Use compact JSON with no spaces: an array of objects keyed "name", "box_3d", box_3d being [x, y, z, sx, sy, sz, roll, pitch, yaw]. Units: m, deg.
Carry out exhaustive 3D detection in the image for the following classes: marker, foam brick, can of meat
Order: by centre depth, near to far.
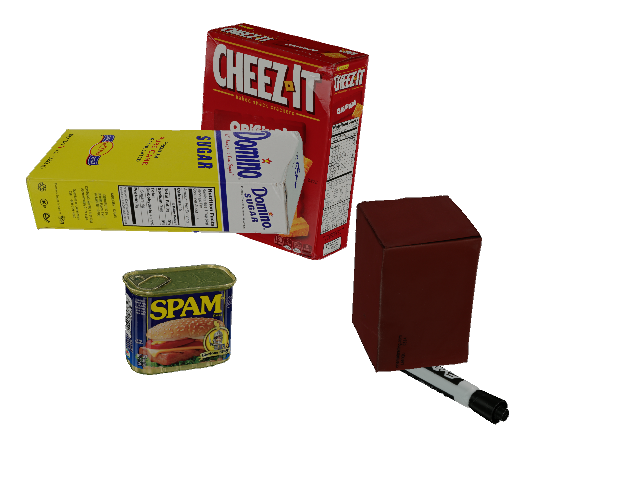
[{"name":"foam brick","box_3d":[0.048,0.022,0.558,0.053,0.078,0.051,-5,31,-12]},{"name":"marker","box_3d":[0.091,0.105,0.800,0.020,0.020,0.121,0,19,-45]},{"name":"can of meat","box_3d":[-0.132,0.073,0.995,0.102,0.084,0.057,-5,20,-24]}]

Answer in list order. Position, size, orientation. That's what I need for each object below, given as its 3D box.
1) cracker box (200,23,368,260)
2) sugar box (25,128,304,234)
[{"name":"cracker box","box_3d":[-0.046,-0.103,1.118,0.164,0.214,0.071,20,27,29]},{"name":"sugar box","box_3d":[-0.103,-0.043,0.742,0.176,0.048,0.093,-1,28,7]}]
